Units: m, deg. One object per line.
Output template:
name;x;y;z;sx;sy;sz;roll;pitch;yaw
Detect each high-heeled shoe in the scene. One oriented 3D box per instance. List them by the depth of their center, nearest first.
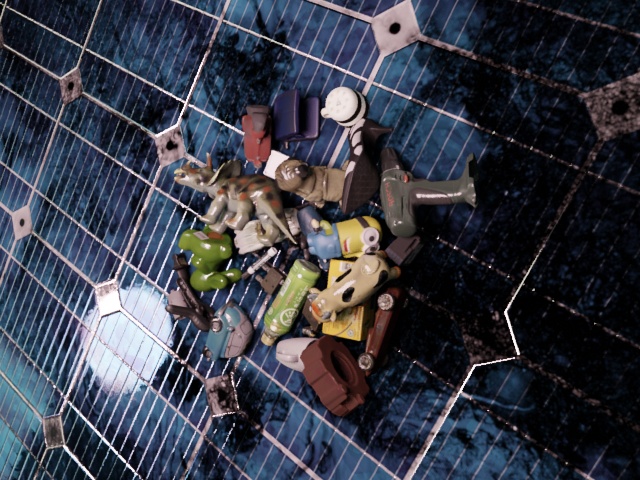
high-heeled shoe;0.069;-0.163;1.158;0.145;0.086;0.248;6;60;52

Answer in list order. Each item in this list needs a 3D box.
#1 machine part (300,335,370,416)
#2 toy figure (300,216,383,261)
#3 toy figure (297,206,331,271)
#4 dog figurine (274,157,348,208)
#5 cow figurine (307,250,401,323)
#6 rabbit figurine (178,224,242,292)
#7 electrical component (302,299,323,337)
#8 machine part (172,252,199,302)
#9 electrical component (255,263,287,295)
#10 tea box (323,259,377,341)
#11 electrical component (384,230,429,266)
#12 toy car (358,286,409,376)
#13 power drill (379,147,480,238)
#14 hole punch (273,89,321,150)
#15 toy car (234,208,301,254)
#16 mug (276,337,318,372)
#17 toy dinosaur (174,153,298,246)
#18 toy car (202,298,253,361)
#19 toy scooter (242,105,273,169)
machine part;0.035;0.286;1.154;0.056;0.179;0.179;-41;70;18
toy figure;0.048;-0.005;1.177;0.180;0.082;0.089;-9;58;2
toy figure;-0.004;-0.004;1.247;0.058;0.064;0.154;-27;83;10
dog figurine;0.011;-0.127;1.175;0.172;0.190;0.121;-9;84;27
cow figurine;0.059;0.102;1.096;0.195;0.127;0.085;-43;67;20
rabbit figurine;-0.277;0.064;1.387;0.159;0.121;0.170;28;119;20
electrical component;-0.014;0.175;1.239;0.078;0.045;0.102;52;141;27
machine part;-0.363;0.102;1.441;0.039;0.084;0.138;-17;92;-2
electrical component;-0.116;0.103;1.329;0.094;0.021;0.063;38;105;24
tea box;0.070;0.131;1.199;0.098;0.068;0.169;9;93;29
electrical component;0.172;0.029;1.145;0.048;0.074;0.119;42;103;24
toy car;0.132;0.194;1.152;0.053;0.089;0.202;23;100;27
power drill;0.219;-0.120;1.104;0.207;0.085;0.232;-5;56;17
hole punch;-0.069;-0.295;1.286;0.116;0.092;0.142;0;91;32
toy car;-0.131;-0.021;1.323;0.202;0.056;0.073;-19;79;26
mug;-0.058;0.267;1.247;0.107;0.109;0.080;-2;93;44
toy dinosaur;-0.170;-0.100;1.279;0.405;0.131;0.192;14;76;33
toy car;-0.222;0.236;1.338;0.103;0.109;0.161;22;107;10
toy scooter;-0.151;-0.251;1.304;0.075;0.184;0.135;0;112;-7
